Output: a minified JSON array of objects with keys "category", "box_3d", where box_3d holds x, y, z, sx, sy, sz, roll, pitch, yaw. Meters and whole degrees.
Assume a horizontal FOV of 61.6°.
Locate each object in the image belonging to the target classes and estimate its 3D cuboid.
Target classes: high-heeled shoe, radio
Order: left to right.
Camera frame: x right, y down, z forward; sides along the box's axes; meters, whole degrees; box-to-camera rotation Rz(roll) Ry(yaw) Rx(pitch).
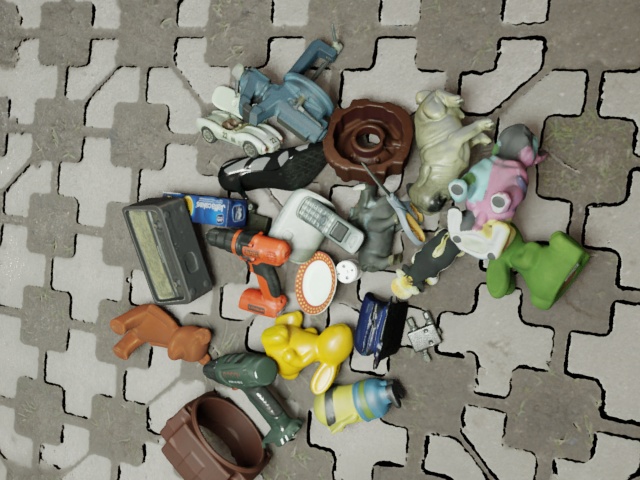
[{"category":"radio","box_3d":[-0.321,0.024,1.141,0.131,0.073,0.229,-3,110,37]},{"category":"high-heeled shoe","box_3d":[-0.095,-0.164,1.133,0.249,0.086,0.145,-28,44,-5]}]

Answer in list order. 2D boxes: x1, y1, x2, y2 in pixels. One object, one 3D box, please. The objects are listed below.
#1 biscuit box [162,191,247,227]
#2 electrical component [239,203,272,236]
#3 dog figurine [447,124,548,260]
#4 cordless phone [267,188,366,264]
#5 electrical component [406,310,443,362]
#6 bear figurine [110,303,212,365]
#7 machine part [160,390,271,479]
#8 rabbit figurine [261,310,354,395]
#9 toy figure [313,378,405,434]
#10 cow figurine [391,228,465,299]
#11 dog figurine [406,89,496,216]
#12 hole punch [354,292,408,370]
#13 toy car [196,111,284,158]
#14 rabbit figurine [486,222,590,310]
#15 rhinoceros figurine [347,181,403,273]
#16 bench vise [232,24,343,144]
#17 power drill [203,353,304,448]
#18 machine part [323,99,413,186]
[{"category":"biscuit box","box_3d":[-0.248,-0.066,1.143,0.203,0.063,0.059,8,94,34]},{"category":"electrical component","box_3d":[-0.148,-0.028,1.147,0.078,0.045,0.102,22,98,18]},{"category":"dog figurine","box_3d":[0.318,-0.092,0.937,0.109,0.219,0.191,20,135,33]},{"category":"cordless phone","box_3d":[-0.003,-0.003,1.054,0.184,0.088,0.146,37,102,31]},{"category":"electrical component","box_3d":[0.207,0.189,1.050,0.063,0.021,0.094,-24,84,16]},{"category":"bear figurine","box_3d":[-0.341,0.222,1.177,0.196,0.132,0.120,27,129,19]},{"category":"machine part","box_3d":[-0.207,0.415,1.094,0.201,0.201,0.087,44,99,12]},{"category":"rabbit figurine","box_3d":[-0.013,0.221,1.071,0.173,0.122,0.162,-14,91,17]},{"category":"toy figure","box_3d":[0.073,0.319,1.067,0.180,0.082,0.089,-27,71,21]},{"category":"cow figurine","box_3d":[0.200,0.049,1.009,0.068,0.098,0.167,45,98,12]},{"category":"dog figurine","box_3d":[0.197,-0.159,0.969,0.172,0.121,0.190,41,90,26]},{"category":"hole punch","box_3d":[0.106,0.163,1.039,0.092,0.115,0.142,17,96,25]},{"category":"toy car","box_3d":[-0.169,-0.222,1.116,0.202,0.073,0.056,22,131,27]},{"category":"rabbit figurine","box_3d":[0.367,0.035,0.967,0.170,0.121,0.159,38,110,32]},{"category":"rhinoceros figurine","box_3d":[0.109,-0.031,1.055,0.112,0.073,0.190,-1,92,26]},{"category":"bench vise","box_3d":[-0.049,-0.314,1.068,0.224,0.128,0.240,34,79,9]},{"category":"power drill","box_3d":[-0.137,0.322,1.110,0.232,0.086,0.207,-29,90,49]},{"category":"machine part","box_3d":[0.093,-0.187,1.030,0.179,0.056,0.179,-3,67,7]}]
